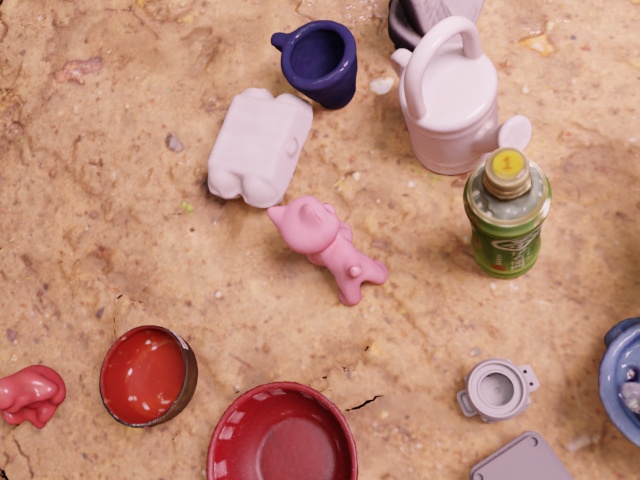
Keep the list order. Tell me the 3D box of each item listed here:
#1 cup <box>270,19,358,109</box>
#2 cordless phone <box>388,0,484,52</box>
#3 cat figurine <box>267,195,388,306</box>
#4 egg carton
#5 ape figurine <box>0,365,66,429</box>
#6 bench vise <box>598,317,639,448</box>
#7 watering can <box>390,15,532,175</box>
[{"bbox_3d":[-0.002,-0.207,0.699,0.117,0.095,0.092,29,83,23],"label":"cup"},{"bbox_3d":[0.125,-0.300,0.639,0.094,0.185,0.148,16,79,21],"label":"cordless phone"},{"bbox_3d":[0.006,0.002,0.618,0.067,0.118,0.127,-44,66,0],"label":"cat figurine"},{"bbox_3d":[-0.072,-0.114,0.705,0.107,0.069,0.150,14,78,21],"label":"egg carton"},{"bbox_3d":[-0.355,0.186,0.686,0.077,0.092,0.076,-13,70,13],"label":"ape figurine"},{"bbox_3d":[0.304,0.139,0.426,0.121,0.220,0.207,-39,66,3],"label":"bench vise"},{"bbox_3d":[0.137,-0.146,0.582,0.172,0.194,0.101,22,81,22],"label":"watering can"}]
